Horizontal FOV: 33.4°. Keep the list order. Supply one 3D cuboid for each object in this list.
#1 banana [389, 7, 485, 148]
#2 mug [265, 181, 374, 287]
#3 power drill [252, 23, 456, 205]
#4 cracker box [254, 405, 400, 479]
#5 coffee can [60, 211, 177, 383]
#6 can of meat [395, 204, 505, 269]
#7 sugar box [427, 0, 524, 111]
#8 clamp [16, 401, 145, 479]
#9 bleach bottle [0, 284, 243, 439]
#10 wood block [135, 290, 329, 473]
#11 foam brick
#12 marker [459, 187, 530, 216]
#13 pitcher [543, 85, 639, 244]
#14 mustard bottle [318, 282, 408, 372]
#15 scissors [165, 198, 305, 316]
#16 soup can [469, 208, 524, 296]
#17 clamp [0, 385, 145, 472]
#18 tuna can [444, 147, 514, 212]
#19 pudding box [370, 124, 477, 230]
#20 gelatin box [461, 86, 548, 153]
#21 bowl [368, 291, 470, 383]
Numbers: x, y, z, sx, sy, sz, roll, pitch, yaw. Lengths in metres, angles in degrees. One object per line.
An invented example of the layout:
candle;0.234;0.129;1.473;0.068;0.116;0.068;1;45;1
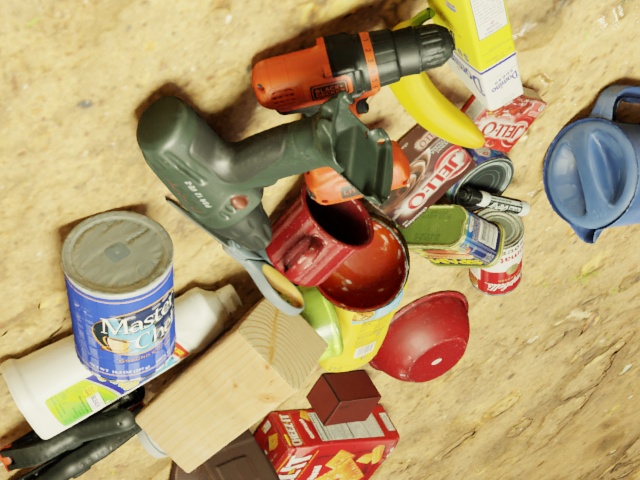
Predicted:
banana;0.104;-0.149;1.044;0.197;0.070;0.037;54;50;-50
mug;-0.007;0.001;1.098;0.093;0.117;0.082;38;125;-10
power drill;0.040;-0.119;1.006;0.184;0.057;0.187;-11;143;3
cracker box;-0.012;0.316;1.515;0.213;0.072;0.164;4;131;-41
coffee can;-0.190;0.056;1.026;0.102;0.103;0.140;-18;143;-21
can of meat;0.148;-0.005;1.229;0.083;0.102;0.057;23;73;-48
sugar box;0.136;-0.204;0.977;0.048;0.093;0.176;-30;145;-3
clamp;-0.287;0.254;1.218;0.209;0.036;0.165;-34;-175;-23
bleach bottle;-0.200;0.113;1.126;0.250;0.068;0.102;-28;146;-12
wood block;-0.100;0.157;1.169;0.206;0.090;0.090;-41;-176;36
foam brick;0.033;0.213;1.443;0.078;0.051;0.053;1;132;-40
marker;0.200;-0.044;1.227;0.120;0.020;0.020;9;128;-45
pitcher;0.400;-0.093;1.311;0.242;0.145;0.149;-5;149;-40
mustard bottle;0.057;0.075;1.286;0.096;0.058;0.192;-17;143;-35
scissors;-0.083;0.001;1.106;0.016;0.096;0.201;-33;117;22
soup can;0.221;0.014;1.336;0.068;0.068;0.102;-25;144;-11
clamp;-0.270;0.207;1.183;0.171;0.039;0.120;-20;-176;8
tuna can;0.180;-0.072;1.226;0.086;0.034;0.086;-22;144;-17
pudding box;0.106;-0.073;1.161;0.113;0.039;0.090;-41;145;11
gelatin box;0.196;-0.136;1.164;0.089;0.030;0.073;8;128;-44
bowl;0.146;0.144;1.446;0.162;0.055;0.162;-21;144;-16
